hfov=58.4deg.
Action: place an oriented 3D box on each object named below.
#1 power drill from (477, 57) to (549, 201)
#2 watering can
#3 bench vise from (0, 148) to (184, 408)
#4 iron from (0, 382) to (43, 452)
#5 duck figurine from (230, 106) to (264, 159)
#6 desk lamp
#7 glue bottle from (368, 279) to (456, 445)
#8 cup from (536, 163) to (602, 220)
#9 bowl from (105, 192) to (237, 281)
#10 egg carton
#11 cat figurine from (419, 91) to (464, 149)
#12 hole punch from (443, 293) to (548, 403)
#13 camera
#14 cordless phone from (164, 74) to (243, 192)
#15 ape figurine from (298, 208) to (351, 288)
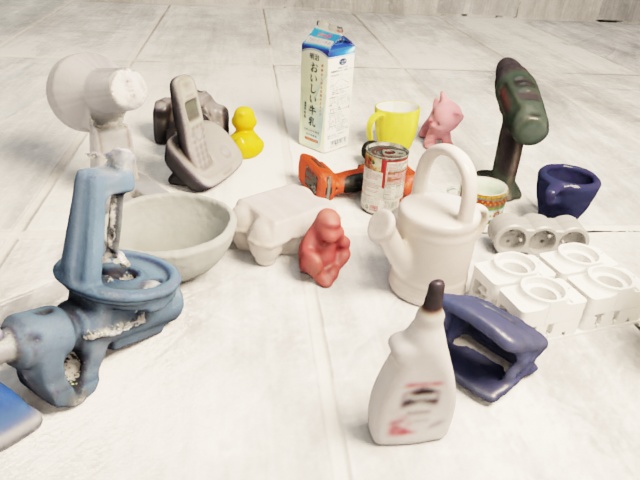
[{"bbox_3d":[0.323,-0.186,0.982,0.075,0.208,0.229,3,31,0],"label":"power drill"},{"bbox_3d":[0.139,-0.020,0.695,0.100,0.194,0.173,24,36,30],"label":"watering can"},{"bbox_3d":[-0.210,0.036,0.536,0.121,0.220,0.207,10,31,11],"label":"bench vise"},{"bbox_3d":[-0.372,0.121,0.452,0.259,0.141,0.118,-7,32,-17],"label":"iron"},{"bbox_3d":[-0.145,-0.209,1.089,0.077,0.086,0.104,4,31,0],"label":"duck figurine"},{"bbox_3d":[-0.315,-0.167,0.873,0.118,0.214,0.202,-25,41,-39],"label":"desk lamp"},{"bbox_3d":[0.087,0.106,0.497,0.078,0.173,0.037,-4,32,-13],"label":"glue bottle"},{"bbox_3d":[0.367,-0.055,0.879,0.091,0.095,0.118,27,38,33],"label":"cup"},{"bbox_3d":[-0.190,0.006,0.732,0.167,0.075,0.167,3,31,-1],"label":"bowl"},{"bbox_3d":[-0.051,-0.025,0.805,0.151,0.069,0.107,-22,39,-36],"label":"egg carton"},{"bbox_3d":[0.249,-0.250,1.171,0.067,0.118,0.127,1,31,-5],"label":"cat figurine"},{"bbox_3d":[0.176,0.096,0.605,0.101,0.091,0.108,-21,39,-35],"label":"hole punch"},{"bbox_3d":[-0.256,-0.223,1.085,0.143,0.101,0.137,7,31,6],"label":"camera"},{"bbox_3d":[-0.194,-0.187,0.947,0.094,0.185,0.148,12,32,14],"label":"cordless phone"},{"bbox_3d":[0.007,0.003,0.743,0.078,0.092,0.076,-13,35,-26],"label":"ape figurine"}]
